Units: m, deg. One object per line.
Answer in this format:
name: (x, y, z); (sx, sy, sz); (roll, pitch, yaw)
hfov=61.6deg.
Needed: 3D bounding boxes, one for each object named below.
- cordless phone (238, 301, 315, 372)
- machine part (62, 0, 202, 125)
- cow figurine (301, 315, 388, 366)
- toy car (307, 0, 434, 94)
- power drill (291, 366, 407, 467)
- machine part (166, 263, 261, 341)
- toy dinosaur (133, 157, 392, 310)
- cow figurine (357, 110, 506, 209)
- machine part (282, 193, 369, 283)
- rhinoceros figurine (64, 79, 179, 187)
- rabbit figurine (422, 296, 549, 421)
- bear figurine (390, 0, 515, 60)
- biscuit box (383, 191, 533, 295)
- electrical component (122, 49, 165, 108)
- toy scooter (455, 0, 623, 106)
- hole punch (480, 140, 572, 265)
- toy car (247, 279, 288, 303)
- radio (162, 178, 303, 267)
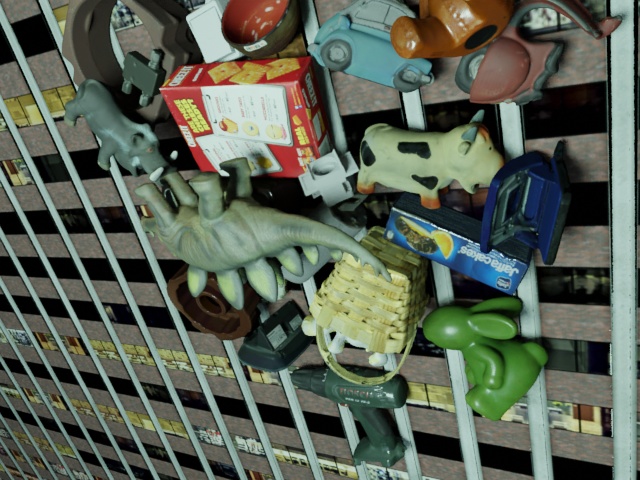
cordless phone: (-0.110, 0.206, 1.007); (0.184, 0.146, 0.088); (-37, 90, 36)
machine part: (-0.295, -0.297, 0.845); (0.201, 0.087, 0.201); (39, 129, 5)
cow figurine: (0.047, 0.146, 0.935); (0.168, 0.068, 0.098); (14, 119, 17)
toy car: (0.072, -0.245, 0.662); (0.162, 0.109, 0.102); (18, 108, 8)
power drill: (0.070, 0.330, 1.037); (0.232, 0.086, 0.207); (-10, 106, 30)
machine part: (-0.193, 0.108, 0.988); (0.180, 0.056, 0.179); (17, 134, 18)
toy dinosaur: (-0.116, -0.010, 0.742); (0.472, 0.105, 0.198); (1, 117, 43)
cow figurine: (0.147, -0.111, 0.715); (0.195, 0.085, 0.127); (15, 131, 22)
machine part: (-0.002, -0.003, 0.866); (0.079, 0.079, 0.243); (44, 129, -1)
rhinoceros figurine: (-0.301, -0.163, 0.835); (0.112, 0.073, 0.190); (-27, 113, 32)
rabbit figurine: (0.238, 0.158, 0.800); (0.170, 0.121, 0.159); (38, 123, 1)
bear figurine: (0.120, -0.293, 0.557); (0.120, 0.132, 0.196); (-31, 77, 44)
biscuit box: (0.196, 0.002, 0.766); (0.203, 0.063, 0.059); (24, 128, 15)
electrical component: (-0.261, -0.245, 0.787); (0.063, 0.021, 0.094); (37, 130, 5)
toy scooter: (0.242, -0.222, 0.596); (0.135, 0.075, 0.183); (29, 124, 13)
hole punch: (0.253, -0.043, 0.670); (0.092, 0.116, 0.142); (7, 123, 18)
toy car: (-0.152, 0.059, 1.003); (0.202, 0.056, 0.073); (17, 132, 21)
radio: (-0.139, -0.029, 0.853); (0.230, 0.073, 0.131); (5, 111, 33)
